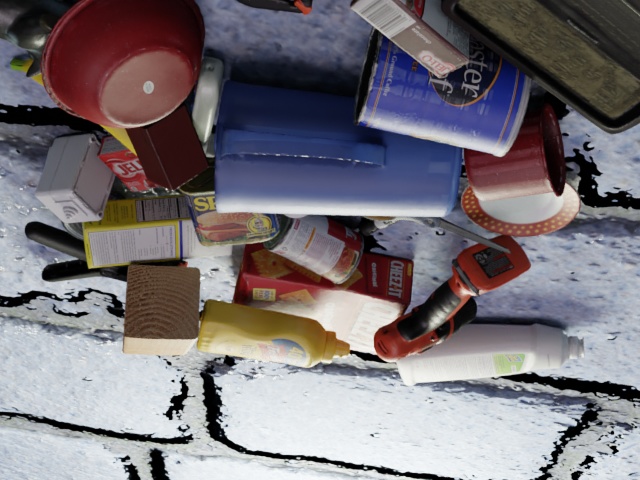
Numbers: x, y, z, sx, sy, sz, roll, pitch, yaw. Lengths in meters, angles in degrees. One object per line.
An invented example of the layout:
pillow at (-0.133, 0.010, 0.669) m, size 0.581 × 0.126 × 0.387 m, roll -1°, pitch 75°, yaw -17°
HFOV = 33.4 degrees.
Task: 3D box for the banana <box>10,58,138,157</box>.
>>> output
banana at (-0.225, -0.136, 1.099) m, size 0.197 × 0.037 × 0.070 m, roll 37°, pitch 170°, yaw -18°

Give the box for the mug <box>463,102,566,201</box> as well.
mug at (0.197, -0.081, 1.063) m, size 0.082 × 0.093 × 0.117 m, roll -7°, pitch 166°, yaw 25°

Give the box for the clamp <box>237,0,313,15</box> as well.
clamp at (-0.068, -0.248, 0.899) m, size 0.171 × 0.039 × 0.120 m, roll 18°, pitch 153°, yaw -27°

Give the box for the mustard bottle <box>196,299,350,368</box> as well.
mustard bottle at (-0.057, 0.123, 1.346) m, size 0.191 × 0.058 × 0.096 m, roll 10°, pitch 150°, yaw -6°

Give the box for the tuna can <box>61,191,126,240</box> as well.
tuna can at (-0.275, -0.029, 1.315) m, size 0.086 × 0.033 × 0.086 m, roll 6°, pitch 149°, yaw 4°

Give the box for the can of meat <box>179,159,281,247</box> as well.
can of meat at (-0.097, -0.042, 1.183) m, size 0.102 × 0.057 × 0.084 m, roll -5°, pitch 132°, yaw 8°

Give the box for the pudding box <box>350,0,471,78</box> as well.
pudding box at (0.079, -0.202, 0.887) m, size 0.039 × 0.090 × 0.113 m, roll -24°, pitch 136°, yaw 39°

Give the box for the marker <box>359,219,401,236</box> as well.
marker at (0.090, -0.031, 1.236) m, size 0.020 × 0.020 × 0.121 m, roll 30°, pitch 143°, yaw -32°

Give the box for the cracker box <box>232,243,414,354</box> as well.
cracker box at (-0.003, 0.074, 1.381) m, size 0.213 × 0.072 × 0.164 m, roll 11°, pitch 149°, yaw -6°

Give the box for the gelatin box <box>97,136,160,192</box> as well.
gelatin box at (-0.193, -0.090, 1.197) m, size 0.089 × 0.030 × 0.073 m, roll -8°, pitch 145°, yaw 25°

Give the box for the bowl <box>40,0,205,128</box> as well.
bowl at (-0.169, -0.156, 0.979) m, size 0.162 × 0.055 × 0.162 m, roll -23°, pitch 146°, yaw -17°

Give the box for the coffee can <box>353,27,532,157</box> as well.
coffee can at (0.110, -0.140, 0.970) m, size 0.140 × 0.102 × 0.103 m, roll 12°, pitch 149°, yaw -5°

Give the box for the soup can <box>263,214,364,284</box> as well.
soup can at (-0.008, 0.002, 1.265) m, size 0.102 × 0.068 × 0.069 m, roll 27°, pitch 145°, yaw -24°

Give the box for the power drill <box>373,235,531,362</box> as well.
power drill at (0.170, 0.070, 1.295) m, size 0.184 × 0.057 × 0.188 m, roll -22°, pitch 159°, yaw -44°

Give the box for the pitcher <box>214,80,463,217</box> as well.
pitcher at (0.016, -0.084, 1.056) m, size 0.243 × 0.149 × 0.145 m, roll 4°, pitch 135°, yaw 1°

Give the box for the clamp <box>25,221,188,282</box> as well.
clamp at (-0.281, 0.024, 1.396) m, size 0.210 × 0.036 × 0.164 m, roll 5°, pitch 157°, yaw 4°

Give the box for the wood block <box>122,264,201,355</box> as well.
wood block at (-0.207, 0.095, 1.374) m, size 0.090 × 0.091 × 0.206 m, roll 3°, pitch 168°, yaw -10°

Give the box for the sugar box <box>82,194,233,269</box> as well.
sugar box at (-0.192, -0.013, 1.271) m, size 0.176 × 0.048 × 0.093 m, roll -7°, pitch 151°, yaw -11°

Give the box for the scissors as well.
scissors at (0.117, -0.038, 1.183) m, size 0.202 × 0.016 × 0.096 m, roll 14°, pitch 143°, yaw 15°

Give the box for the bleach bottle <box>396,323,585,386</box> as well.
bleach bottle at (0.234, 0.154, 1.466) m, size 0.251 × 0.068 × 0.102 m, roll -3°, pitch 148°, yaw 14°

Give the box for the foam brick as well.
foam brick at (-0.156, -0.099, 1.081) m, size 0.053 × 0.051 × 0.078 m, roll 25°, pitch 143°, yaw 46°
